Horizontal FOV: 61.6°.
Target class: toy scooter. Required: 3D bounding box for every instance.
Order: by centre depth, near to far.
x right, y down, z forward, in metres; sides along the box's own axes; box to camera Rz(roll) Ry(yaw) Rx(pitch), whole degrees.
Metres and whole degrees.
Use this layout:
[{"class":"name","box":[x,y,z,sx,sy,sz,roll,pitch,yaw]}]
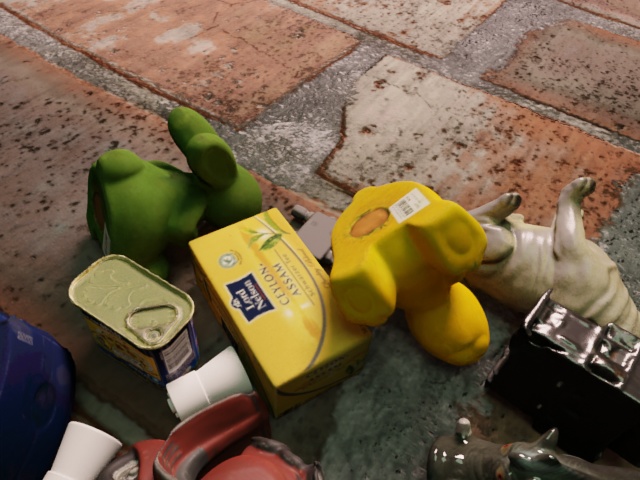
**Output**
[{"class":"toy scooter","box":[-0.061,0.166,0.380,0.184,0.075,0.135,7,27,42]}]

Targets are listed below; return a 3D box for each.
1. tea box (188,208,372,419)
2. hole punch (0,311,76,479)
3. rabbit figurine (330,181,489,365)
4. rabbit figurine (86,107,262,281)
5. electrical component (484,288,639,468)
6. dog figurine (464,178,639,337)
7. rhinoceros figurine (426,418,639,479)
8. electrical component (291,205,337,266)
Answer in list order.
[{"class":"tea box","box":[-0.041,0.060,0.492,0.098,0.068,0.170,-25,57,-24]},{"class":"hole punch","box":[-0.231,0.120,0.390,0.092,0.142,0.116,23,66,17]},{"class":"rabbit figurine","box":[0.083,0.041,0.480,0.122,0.173,0.162,-41,21,0]},{"class":"rabbit figurine","box":[-0.138,-0.050,0.542,0.170,0.159,0.121,-11,40,-33]},{"class":"electrical component","box":[0.213,0.118,0.433,0.134,0.114,0.058,33,57,24]},{"class":"dog figurine","box":[0.210,0.059,0.505,0.172,0.121,0.190,-18,65,23]},{"class":"rhinoceros figurine","box":[0.170,0.183,0.373,0.191,0.112,0.073,4,51,26]},{"class":"electrical component","box":[-0.001,-0.002,0.577,0.094,0.021,0.063,29,53,19]}]
